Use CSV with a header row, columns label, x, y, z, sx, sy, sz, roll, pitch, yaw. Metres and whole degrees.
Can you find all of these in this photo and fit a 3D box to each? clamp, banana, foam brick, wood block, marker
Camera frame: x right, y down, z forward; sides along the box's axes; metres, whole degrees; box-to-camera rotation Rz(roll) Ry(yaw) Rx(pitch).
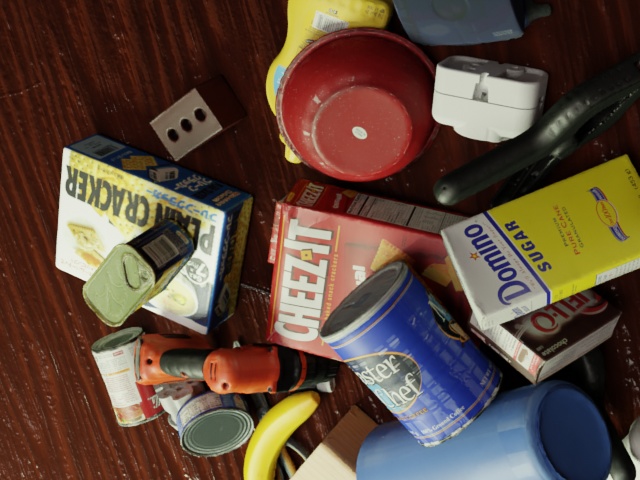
label,x,y,z,sx,sy,sz,roll,pitch,yaw
clamp,0.239,0.155,1.029,0.120,0.039,0.171,-25,72,53
banana,-0.050,0.244,1.227,0.070,0.037,0.198,21,116,14
foam brick,-0.127,-0.127,1.121,0.078,0.051,0.053,-31,94,35
wood block,0.076,0.293,1.166,0.206,0.090,0.090,41,124,8
marker,-0.042,0.163,1.209,0.121,0.020,0.020,-3,109,22
clamp,0.205,-0.086,0.931,0.210,0.164,0.036,-37,71,13

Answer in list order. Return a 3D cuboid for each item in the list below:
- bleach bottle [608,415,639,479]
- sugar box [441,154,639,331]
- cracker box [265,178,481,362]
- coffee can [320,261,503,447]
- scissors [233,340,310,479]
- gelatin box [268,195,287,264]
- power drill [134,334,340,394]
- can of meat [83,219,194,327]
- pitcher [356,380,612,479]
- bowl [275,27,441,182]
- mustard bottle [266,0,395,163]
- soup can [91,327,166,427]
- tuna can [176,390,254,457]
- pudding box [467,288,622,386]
label,x,y,z,sx,sy,sz,roll,pitch,yaw
bleach bottle,0.285,0.284,1.066,0.102,0.068,0.251,40,126,10
sugar box,0.204,0.002,0.932,0.176,0.048,0.093,-22,67,1
cracker box,0.061,0.045,1.058,0.214,0.072,0.164,13,117,10
coffee can,0.083,0.104,0.978,0.140,0.102,0.103,48,125,-9
scissors,-0.073,0.219,1.262,0.096,0.016,0.202,-32,93,35
gelatin box,-0.007,0.001,1.123,0.089,0.030,0.073,20,119,20
power drill,-0.095,0.133,1.160,0.188,0.184,0.057,-3,84,41
can of meat,-0.187,0.032,1.120,0.057,0.083,0.102,46,125,4
pitcher,0.150,0.221,1.013,0.243,0.144,0.149,-32,65,49
bowl,0.038,-0.113,0.993,0.162,0.055,0.162,0,123,0
mustard bottle,0.000,-0.160,1.033,0.096,0.058,0.192,22,120,5
soup can,-0.229,0.165,1.293,0.069,0.068,0.102,-10,105,31
tuna can,-0.121,0.210,1.226,0.086,0.086,0.034,-61,36,33
pudding box,0.204,0.072,0.974,0.090,0.113,0.039,40,142,33
